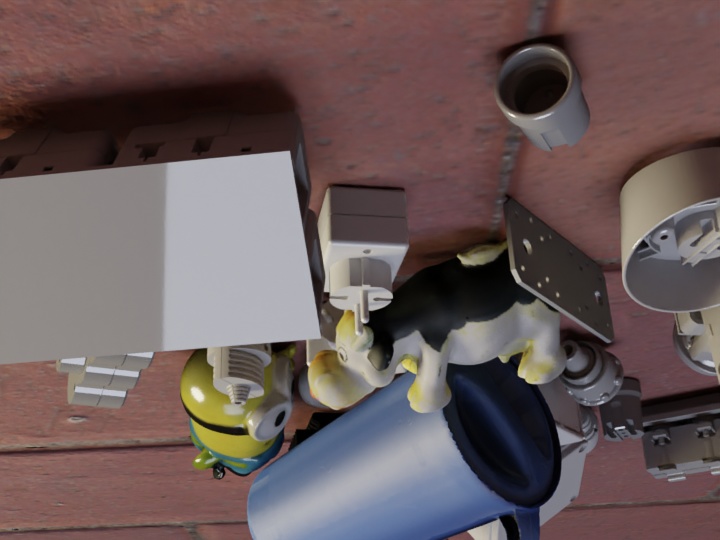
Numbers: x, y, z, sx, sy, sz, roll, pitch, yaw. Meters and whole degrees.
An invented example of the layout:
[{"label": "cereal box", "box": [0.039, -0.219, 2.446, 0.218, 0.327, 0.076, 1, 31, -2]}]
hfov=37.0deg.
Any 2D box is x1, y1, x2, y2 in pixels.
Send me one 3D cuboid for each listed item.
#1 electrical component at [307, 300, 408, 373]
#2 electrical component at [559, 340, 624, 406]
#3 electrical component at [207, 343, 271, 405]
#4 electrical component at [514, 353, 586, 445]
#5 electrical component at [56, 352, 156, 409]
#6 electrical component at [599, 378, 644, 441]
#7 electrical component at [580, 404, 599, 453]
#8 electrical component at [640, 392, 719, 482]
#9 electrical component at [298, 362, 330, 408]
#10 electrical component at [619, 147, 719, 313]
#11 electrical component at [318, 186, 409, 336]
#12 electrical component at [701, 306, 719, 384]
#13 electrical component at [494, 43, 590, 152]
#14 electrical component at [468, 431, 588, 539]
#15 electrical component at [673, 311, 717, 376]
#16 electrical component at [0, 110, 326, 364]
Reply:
[{"label": "electrical component", "box": [-0.007, 0.041, 0.754, 0.066, 0.047, 0.076, -8, 153, 12]}, {"label": "electrical component", "box": [0.175, 0.075, 0.844, 0.048, 0.048, 0.062, -18, 143, 28]}, {"label": "electrical component", "box": [-0.082, 0.052, 0.732, 0.043, 0.081, 0.043, -2, 154, -1]}, {"label": "electrical component", "box": [0.142, 0.111, 0.891, 0.061, 0.061, 0.096, -20, 149, 32]}, {"label": "electrical component", "box": [-0.194, 0.055, 0.761, 0.074, 0.052, 0.138, 9, 152, -22]}, {"label": "electrical component", "box": [0.227, 0.122, 0.939, 0.040, 0.046, 0.040, -2, 154, -1]}, {"label": "electrical component", "box": [0.198, 0.141, 0.981, 0.040, 0.040, 0.078, -6, 153, 8]}, {"label": "electrical component", "box": [0.321, 0.151, 0.986, 0.121, 0.063, 0.079, -15, 151, 24]}, {"label": "electrical component", "box": [-0.029, 0.090, 0.855, 0.043, 0.043, 0.062, 8, 152, -21]}, {"label": "electrical component", "box": [0.198, -0.024, 0.620, 0.099, 0.064, 0.099, -2, 154, -1]}, {"label": "electrical component", "box": [0.000, 0.000, 0.638, 0.047, 0.076, 0.065, 3, 153, -10]}, {"label": "electrical component", "box": [0.259, 0.022, 0.679, 0.048, 0.099, 0.099, 8, 140, -11]}, {"label": "electrical component", "box": [0.091, -0.082, 0.524, 0.040, 0.040, 0.046, -13, 158, 20]}, {"label": "electrical component", "box": [0.142, 0.187, 0.958, 0.109, 0.056, 0.108, -32, 145, -20]}, {"label": "electrical component", "box": [0.258, 0.040, 0.765, 0.078, 0.058, 0.057, 2, 150, -9]}, {"label": "electrical component", "box": [-0.117, -0.017, 0.558, 0.186, 0.060, 0.105, -5, 120, 5]}]
